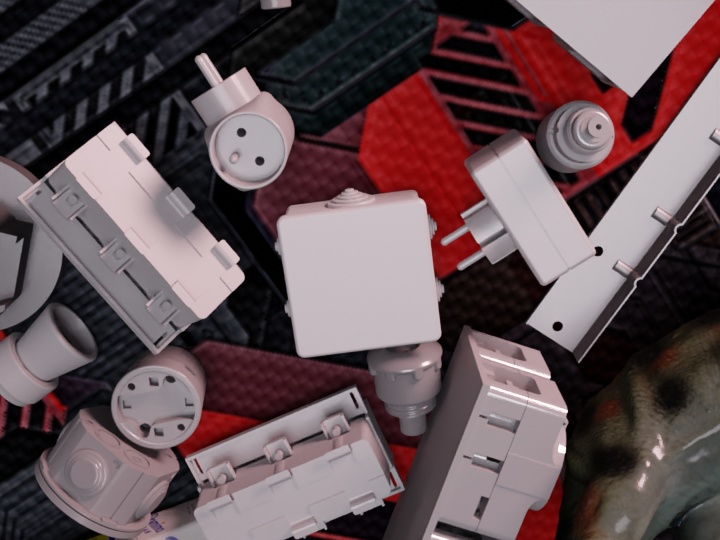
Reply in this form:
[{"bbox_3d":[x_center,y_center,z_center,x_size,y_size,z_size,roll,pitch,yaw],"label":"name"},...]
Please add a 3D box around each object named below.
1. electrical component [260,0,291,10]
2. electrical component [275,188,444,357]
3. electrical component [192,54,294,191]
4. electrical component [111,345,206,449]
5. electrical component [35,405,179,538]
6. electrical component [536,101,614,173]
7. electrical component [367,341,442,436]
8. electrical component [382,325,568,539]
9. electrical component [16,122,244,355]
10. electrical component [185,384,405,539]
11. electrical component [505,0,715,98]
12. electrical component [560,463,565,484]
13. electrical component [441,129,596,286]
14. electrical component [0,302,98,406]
[{"bbox_3d":[-0.051,-0.181,0.614,0.043,0.043,0.062,-5,106,1],"label":"electrical component"},{"bbox_3d":[0.000,0.000,0.660,0.100,0.048,0.099,-7,105,2],"label":"electrical component"},{"bbox_3d":[-0.071,-0.090,0.621,0.043,0.077,0.079,-31,103,7],"label":"electrical component"},{"bbox_3d":[-0.125,0.078,0.682,0.055,0.047,0.055,0,105,0],"label":"electrical component"},{"bbox_3d":[-0.159,0.126,0.679,0.080,0.080,0.051,35,97,-9],"label":"electrical component"},{"bbox_3d":[0.129,-0.079,0.628,0.040,0.078,0.040,0,91,-3],"label":"electrical component"},{"bbox_3d":[0.031,0.075,0.684,0.048,0.048,0.062,-7,112,2],"label":"electrical component"},{"bbox_3d":[0.066,0.143,0.670,0.060,0.105,0.186,18,104,-5],"label":"electrical component"},{"bbox_3d":[-0.130,-0.022,0.640,0.121,0.063,0.078,50,59,-12],"label":"electrical component"},{"bbox_3d":[-0.042,0.136,0.689,0.121,0.063,0.078,-24,104,6],"label":"electrical component"},{"bbox_3d":[0.167,-0.205,0.599,0.105,0.060,0.186,37,102,-10],"label":"electrical component"},{"bbox_3d":[0.163,0.126,0.695,0.066,0.047,0.076,-14,105,4],"label":"electrical component"},{"bbox_3d":[0.086,-0.029,0.653,0.076,0.047,0.083,-33,103,8],"label":"electrical component"},{"bbox_3d":[-0.201,0.054,0.676,0.055,0.045,0.045,-36,102,9],"label":"electrical component"}]
